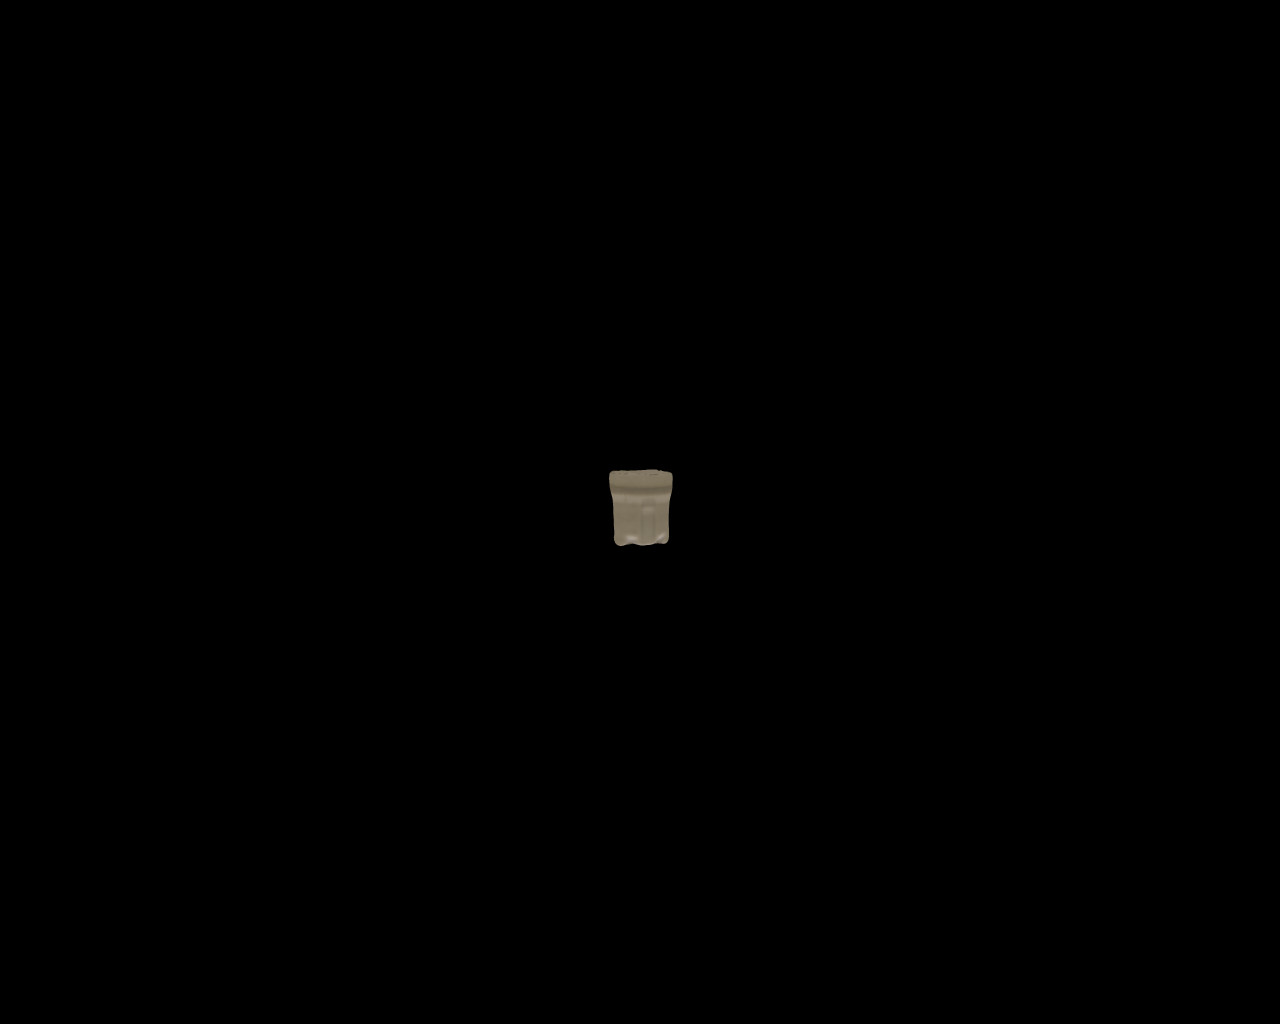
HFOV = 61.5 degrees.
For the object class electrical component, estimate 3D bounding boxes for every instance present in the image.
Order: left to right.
[{"bbox_3d":[0.001,-0.003,0.650,0.040,0.046,0.040,0,7,0],"label":"electrical component"}]
